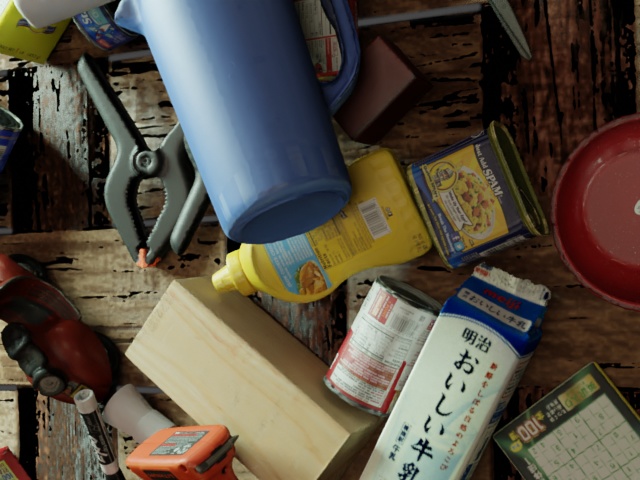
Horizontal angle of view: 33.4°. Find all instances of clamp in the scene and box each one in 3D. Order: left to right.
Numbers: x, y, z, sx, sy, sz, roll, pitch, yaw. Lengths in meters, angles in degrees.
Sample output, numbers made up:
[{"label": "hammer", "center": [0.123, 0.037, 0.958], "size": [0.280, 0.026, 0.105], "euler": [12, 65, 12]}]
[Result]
[{"label": "clamp", "center": [-0.149, -0.079, 1.013], "size": [0.165, 0.036, 0.210], "euler": [-2, 91, 16]}, {"label": "clamp", "center": [-0.073, -0.066, 0.969], "size": [0.120, 0.039, 0.171], "euler": [4, 97, 2]}]

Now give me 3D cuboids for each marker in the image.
[{"label": "marker", "center": [-0.207, 0.194, 1.014], "size": [0.020, 0.020, 0.121], "euler": [1, 122, 23]}]

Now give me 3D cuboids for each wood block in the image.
[{"label": "wood block", "center": [-0.058, 0.129, 0.943], "size": [0.206, 0.090, 0.090], "euler": [39, 105, 18]}]

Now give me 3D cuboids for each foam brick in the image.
[{"label": "foam brick", "center": [0.048, -0.128, 0.922], "size": [0.078, 0.053, 0.051], "euler": [-45, 74, 15]}]

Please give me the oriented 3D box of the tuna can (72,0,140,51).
[{"label": "tuna can", "center": [-0.204, -0.225, 1.012], "size": [0.034, 0.086, 0.086], "euler": [-21, 82, 19]}]

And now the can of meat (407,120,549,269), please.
[{"label": "can of meat", "center": [0.130, -0.035, 0.885], "size": [0.084, 0.057, 0.102], "euler": [-25, 79, 23]}]

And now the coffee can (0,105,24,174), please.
[{"label": "coffee can", "center": [-0.375, -0.075, 1.072], "size": [0.103, 0.102, 0.140], "euler": [33, 101, 20]}]

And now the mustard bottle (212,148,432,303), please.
[{"label": "mustard bottle", "center": [-0.006, 0.001, 0.922], "size": [0.192, 0.058, 0.096], "euler": [-24, 100, 11]}]

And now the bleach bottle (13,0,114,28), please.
[{"label": "bleach bottle", "center": [-0.155, -0.276, 0.938], "size": [0.251, 0.068, 0.102], "euler": [-21, 78, 2]}]

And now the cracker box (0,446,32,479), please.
[{"label": "cracker box", "center": [-0.305, 0.308, 1.006], "size": [0.214, 0.164, 0.072], "euler": [47, 108, 17]}]

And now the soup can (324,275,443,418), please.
[{"label": "soup can", "center": [0.055, 0.090, 0.908], "size": [0.069, 0.068, 0.102], "euler": [30, 100, 20]}]

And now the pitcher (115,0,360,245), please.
[{"label": "pitcher", "center": [-0.051, -0.128, 0.871], "size": [0.149, 0.144, 0.243], "euler": [-33, 68, 35]}]

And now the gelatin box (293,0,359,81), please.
[{"label": "gelatin box", "center": [-0.009, -0.178, 0.959], "size": [0.089, 0.030, 0.073], "euler": [-4, 86, 23]}]

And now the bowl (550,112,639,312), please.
[{"label": "bowl", "center": [0.256, -0.023, 0.832], "size": [0.162, 0.055, 0.162], "euler": [0, 89, 23]}]

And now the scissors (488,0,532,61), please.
[{"label": "scissors", "center": [0.114, -0.238, 0.915], "size": [0.096, 0.016, 0.202], "euler": [-14, 84, 24]}]

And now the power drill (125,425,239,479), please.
[{"label": "power drill", "center": [-0.091, 0.252, 0.925], "size": [0.185, 0.057, 0.187], "euler": [-15, 108, 45]}]

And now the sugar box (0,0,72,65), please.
[{"label": "sugar box", "center": [-0.261, -0.259, 1.032], "size": [0.048, 0.093, 0.176], "euler": [43, 105, 17]}]
